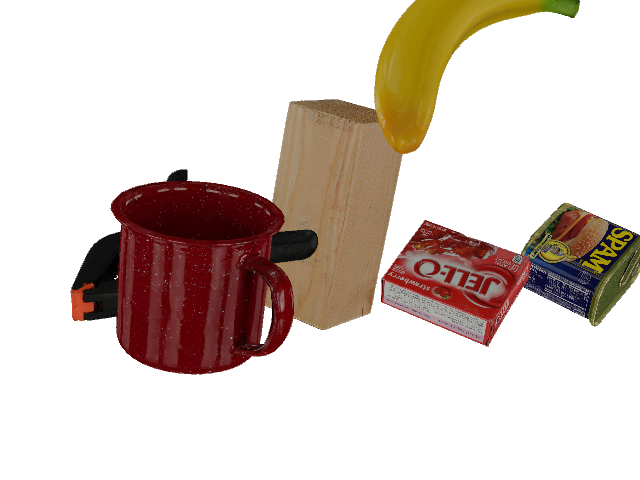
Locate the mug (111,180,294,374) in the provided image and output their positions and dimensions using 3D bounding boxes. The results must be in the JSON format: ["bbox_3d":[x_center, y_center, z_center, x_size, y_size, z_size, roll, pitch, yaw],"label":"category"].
[{"bbox_3d":[-0.060,0.024,0.582,0.117,0.081,0.093,22,26,33],"label":"mug"}]

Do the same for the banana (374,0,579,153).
[{"bbox_3d":[0.079,-0.118,0.616,0.070,0.037,0.197,31,51,23],"label":"banana"}]

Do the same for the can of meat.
[{"bbox_3d":[0.237,0.018,0.970,0.084,0.057,0.101,28,48,28],"label":"can of meat"}]

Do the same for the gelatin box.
[{"bbox_3d":[0.099,0.029,0.785,0.089,0.030,0.073,21,48,21],"label":"gelatin box"}]

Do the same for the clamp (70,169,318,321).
[{"bbox_3d":[-0.129,0.005,0.884,0.165,0.036,0.209,30,41,35],"label":"clamp"}]

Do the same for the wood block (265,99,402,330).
[{"bbox_3d":[0.010,-0.029,1.061,0.090,0.206,0.090,20,19,30],"label":"wood block"}]
